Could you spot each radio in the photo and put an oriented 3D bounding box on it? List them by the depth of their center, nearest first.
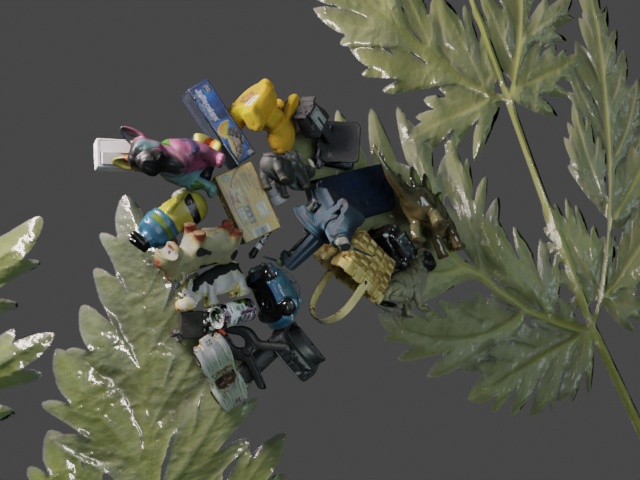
[{"bbox_3d":[0.084,-0.115,1.407,0.229,0.073,0.131,-17,96,-26],"label":"radio"}]

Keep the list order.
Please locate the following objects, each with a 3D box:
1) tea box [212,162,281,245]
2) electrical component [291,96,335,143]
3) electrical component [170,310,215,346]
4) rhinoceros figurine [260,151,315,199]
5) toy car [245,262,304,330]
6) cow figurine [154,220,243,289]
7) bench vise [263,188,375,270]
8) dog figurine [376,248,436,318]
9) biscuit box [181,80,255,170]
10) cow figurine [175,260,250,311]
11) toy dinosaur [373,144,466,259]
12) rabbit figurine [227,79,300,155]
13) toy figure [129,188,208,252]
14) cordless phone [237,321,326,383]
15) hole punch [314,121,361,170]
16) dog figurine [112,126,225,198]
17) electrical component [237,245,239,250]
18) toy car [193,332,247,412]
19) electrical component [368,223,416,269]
[{"bbox_3d":[-0.174,-0.084,1.256,0.098,0.068,0.169,-24,94,-19],"label":"tea box"},{"bbox_3d":[-0.012,-0.288,1.320,0.119,0.048,0.075,44,61,-47],"label":"electrical component"},{"bbox_3d":[-0.283,0.196,1.201,0.102,0.045,0.078,7,85,-28],"label":"electrical component"},{"bbox_3d":[-0.077,-0.162,1.287,0.190,0.073,0.112,4,63,-58],"label":"rhinoceros figurine"},{"bbox_3d":[-0.100,0.125,1.282,0.103,0.109,0.161,-23,86,-50],"label":"toy car"},{"bbox_3d":[-0.267,0.029,1.165,0.195,0.086,0.127,-10,119,-42],"label":"cow figurine"},{"bbox_3d":[-0.009,-0.008,1.245,0.240,0.224,0.128,-44,139,15],"label":"bench vise"},{"bbox_3d":[0.227,0.098,1.465,0.172,0.121,0.190,23,62,-28],"label":"dog figurine"},{"bbox_3d":[-0.237,-0.266,1.249,0.059,0.063,0.202,-40,105,-26],"label":"biscuit box"},{"bbox_3d":[-0.251,0.102,1.212,0.167,0.068,0.098,-14,87,-32],"label":"cow figurine"},{"bbox_3d":[0.272,-0.086,1.434,0.470,0.105,0.199,38,31,-48],"label":"toy dinosaur"},{"bbox_3d":[-0.120,-0.289,1.302,0.173,0.122,0.162,52,55,-31],"label":"rabbit figurine"},{"bbox_3d":[-0.328,-0.042,1.176,0.180,0.082,0.089,-48,119,-27],"label":"toy figure"},{"bbox_3d":[-0.094,0.297,1.289,0.184,0.089,0.146,-40,105,-13],"label":"cordless phone"},{"bbox_3d":[0.045,-0.244,1.397,0.116,0.092,0.142,5,86,2],"label":"hole punch"},{"bbox_3d":[-0.319,-0.179,1.136,0.219,0.192,0.108,14,114,-26],"label":"dog figurine"},{"bbox_3d":[-0.237,0.006,1.252,0.094,0.021,0.063,-5,89,-28],"label":"electrical component"},{"bbox_3d":[-0.221,0.294,1.199,0.073,0.056,0.201,-32,122,-27],"label":"toy car"},{"bbox_3d":[0.187,0.017,1.417,0.058,0.134,0.114,-43,104,-25],"label":"electrical component"}]
